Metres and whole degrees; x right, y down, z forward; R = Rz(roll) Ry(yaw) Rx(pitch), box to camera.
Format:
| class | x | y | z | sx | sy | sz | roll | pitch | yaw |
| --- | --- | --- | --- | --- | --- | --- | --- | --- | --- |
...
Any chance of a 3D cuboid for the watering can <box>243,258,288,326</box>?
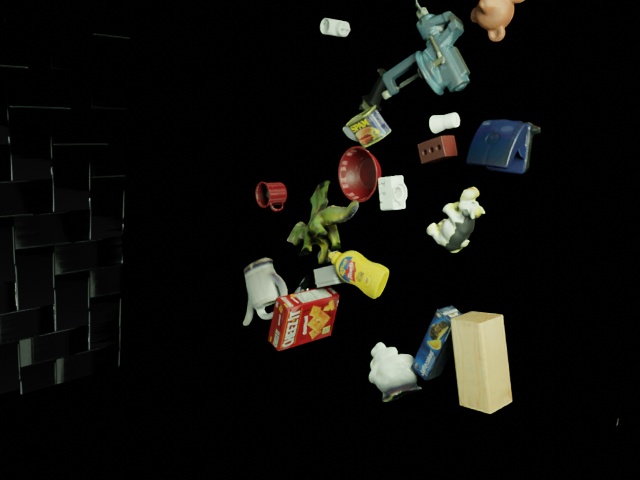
| class | x | y | z | sx | sy | sz | roll | pitch | yaw |
| --- | --- | --- | --- | --- | --- | --- | --- | --- | --- |
| watering can | -0.233 | 0.198 | 1.948 | 0.342 | 0.104 | 0.227 | -32 | 70 | 48 |

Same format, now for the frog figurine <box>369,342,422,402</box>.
| class | x | y | z | sx | sy | sz | roll | pitch | yaw |
| --- | --- | --- | --- | --- | --- | --- | --- | --- | --- |
| frog figurine | 0.199 | 0.353 | 1.434 | 0.136 | 0.121 | 0.162 | -29 | 60 | 15 |

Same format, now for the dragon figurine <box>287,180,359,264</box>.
| class | x | y | z | sx | sy | sz | roll | pitch | yaw |
| --- | --- | --- | --- | --- | --- | --- | --- | --- | --- |
| dragon figurine | 0.005 | -0.080 | 1.587 | 0.402 | 0.122 | 0.248 | -48 | 39 | 44 |
